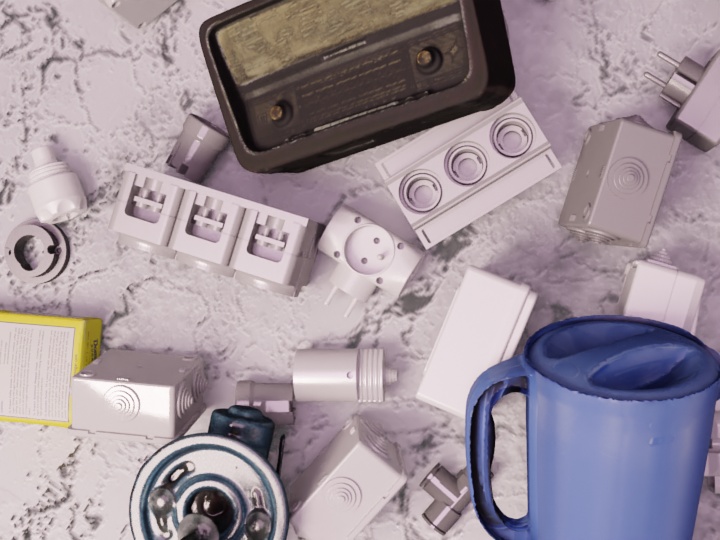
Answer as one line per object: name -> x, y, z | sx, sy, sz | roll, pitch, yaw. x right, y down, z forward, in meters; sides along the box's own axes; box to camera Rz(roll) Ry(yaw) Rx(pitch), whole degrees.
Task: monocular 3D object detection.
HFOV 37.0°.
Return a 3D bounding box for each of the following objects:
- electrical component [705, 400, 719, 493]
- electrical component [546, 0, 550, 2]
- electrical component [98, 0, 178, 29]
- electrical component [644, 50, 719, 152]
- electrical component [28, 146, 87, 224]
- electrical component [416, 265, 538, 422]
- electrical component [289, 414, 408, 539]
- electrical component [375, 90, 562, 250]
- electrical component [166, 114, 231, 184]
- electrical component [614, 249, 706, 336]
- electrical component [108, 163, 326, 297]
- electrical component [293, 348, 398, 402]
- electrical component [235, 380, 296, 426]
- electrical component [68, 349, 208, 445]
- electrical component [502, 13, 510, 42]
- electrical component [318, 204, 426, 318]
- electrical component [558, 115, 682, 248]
electrical component -> 0.258, 0.131, 0.827 | 0.057, 0.058, 0.078 | -2, 89, 4
electrical component -> 0.141, -0.241, 0.859 | 0.046, 0.040, 0.040 | 33, 93, 1
electrical component -> -0.168, -0.258, 0.878 | 0.113, 0.078, 0.057 | -37, 82, 5
electrical component -> 0.259, -0.141, 0.837 | 0.077, 0.047, 0.065 | 33, 93, 7
electrical component -> -0.258, -0.073, 0.903 | 0.043, 0.043, 0.062 | -21, 85, 6
electrical component -> 0.091, 0.056, 0.824 | 0.056, 0.109, 0.108 | 22, 92, 10
electrical component -> -0.012, 0.166, 0.840 | 0.048, 0.099, 0.099 | 41, 94, -6
electrical component -> 0.085, -0.080, 0.849 | 0.121, 0.063, 0.078 | -31, 85, 6
electrical component -> -0.135, -0.100, 0.890 | 0.040, 0.040, 0.046 | 33, 98, 7
electrical component -> 0.230, 0.032, 0.830 | 0.061, 0.062, 0.096 | 16, 91, 7
electrical component -> -0.113, -0.030, 0.860 | 0.150, 0.089, 0.061 | 17, 91, 7
electrical component -> -0.010, 0.085, 0.868 | 0.081, 0.043, 0.043 | -1, 89, 7
electrical component -> -0.077, 0.110, 0.879 | 0.046, 0.040, 0.040 | -1, 89, 1
electrical component -> -0.177, 0.099, 0.862 | 0.100, 0.099, 0.048 | 4, 102, 7
electrical component -> 0.065, -0.186, 0.866 | 0.099, 0.064, 0.099 | 1, 94, 20
electrical component -> 0.000, 0.000, 0.868 | 0.077, 0.044, 0.079 | 32, 93, 7
electrical component -> 0.195, -0.066, 0.819 | 0.048, 0.100, 0.099 | 17, 91, -6
